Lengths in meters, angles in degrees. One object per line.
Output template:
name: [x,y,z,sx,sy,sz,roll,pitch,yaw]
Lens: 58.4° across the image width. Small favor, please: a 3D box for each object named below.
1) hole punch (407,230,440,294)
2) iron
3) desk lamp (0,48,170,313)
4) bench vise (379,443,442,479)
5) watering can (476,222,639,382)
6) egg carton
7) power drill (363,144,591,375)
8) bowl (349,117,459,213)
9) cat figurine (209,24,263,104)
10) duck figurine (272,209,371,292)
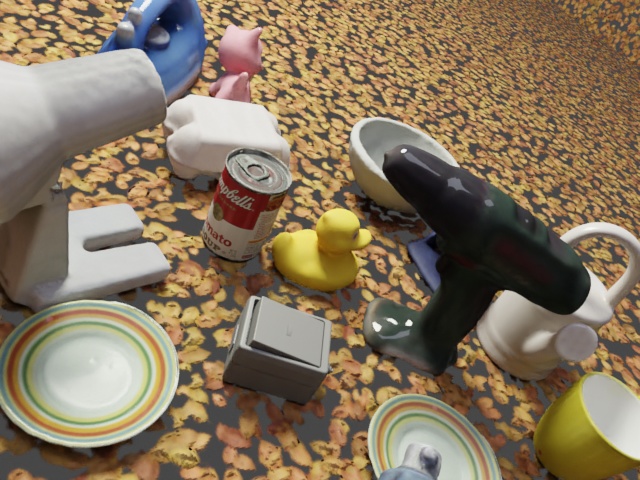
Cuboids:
hole punch: [0.178,0.011,0.704,0.101,0.091,0.108,-1,48,-32]
iron: [-0.216,-0.253,0.714,0.119,0.141,0.258,23,39,-7]
desk lamp: [-0.208,-0.048,0.438,0.204,0.213,0.117,-16,57,-42]
bench vise: [0.046,0.194,0.323,0.122,0.219,0.207,16,40,-15]
watering can: [0.264,0.066,0.615,0.101,0.194,0.172,15,41,-16]
egg carton: [-0.111,-0.117,0.686,0.151,0.069,0.107,1,46,-30]
power drill: [0.126,0.033,0.555,0.230,0.208,0.075,23,39,-8]
bowl: [0.106,-0.090,0.784,0.168,0.074,0.167,17,40,-15]
cat figurine: [-0.109,-0.232,0.774,0.067,0.117,0.127,13,41,-19]
duck figurine: [0.006,0.002,0.614,0.105,0.086,0.077,10,42,-22]
